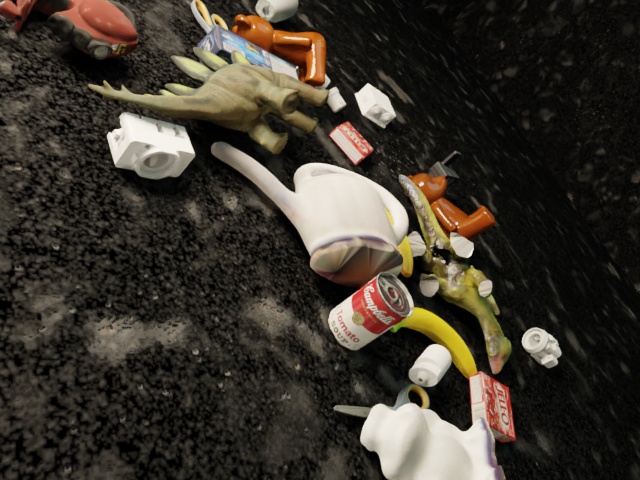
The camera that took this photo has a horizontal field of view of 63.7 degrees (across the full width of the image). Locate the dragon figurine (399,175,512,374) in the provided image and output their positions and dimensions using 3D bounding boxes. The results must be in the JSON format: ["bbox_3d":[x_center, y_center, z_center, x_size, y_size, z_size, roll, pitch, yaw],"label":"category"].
[{"bbox_3d":[0.278,0.063,1.039,0.239,0.121,0.420,39,29,-49],"label":"dragon figurine"}]

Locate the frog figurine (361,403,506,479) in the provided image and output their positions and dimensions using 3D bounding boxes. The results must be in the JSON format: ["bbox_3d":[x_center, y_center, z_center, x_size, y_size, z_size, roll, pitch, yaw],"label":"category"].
[{"bbox_3d":[0.124,0.268,0.615,0.159,0.119,0.141,9,48,2],"label":"frog figurine"}]

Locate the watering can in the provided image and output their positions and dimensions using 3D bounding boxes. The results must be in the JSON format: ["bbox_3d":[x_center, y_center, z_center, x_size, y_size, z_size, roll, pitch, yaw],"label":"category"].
[{"bbox_3d":[0.002,-0.040,0.792,0.347,0.102,0.230,11,45,-27],"label":"watering can"}]
